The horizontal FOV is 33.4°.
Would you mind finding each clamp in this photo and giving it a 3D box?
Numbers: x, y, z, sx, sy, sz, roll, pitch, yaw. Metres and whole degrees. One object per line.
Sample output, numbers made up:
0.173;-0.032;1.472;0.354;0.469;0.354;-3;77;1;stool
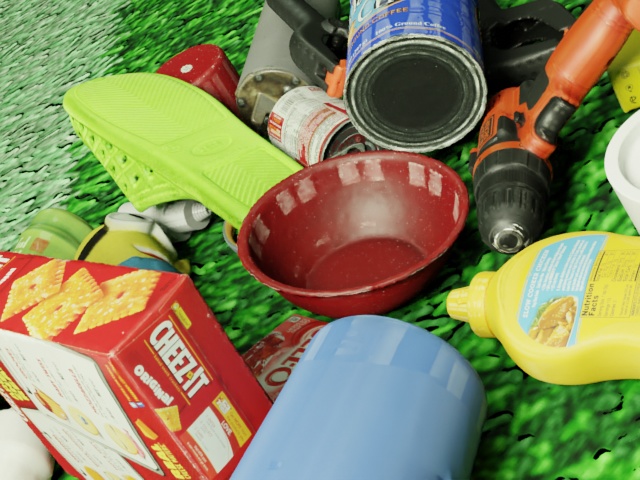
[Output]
0.022;-0.170;0.911;0.120;0.039;0.171;2;38;-14;clamp
0.132;-0.156;0.879;0.164;0.036;0.210;-44;32;-13;clamp

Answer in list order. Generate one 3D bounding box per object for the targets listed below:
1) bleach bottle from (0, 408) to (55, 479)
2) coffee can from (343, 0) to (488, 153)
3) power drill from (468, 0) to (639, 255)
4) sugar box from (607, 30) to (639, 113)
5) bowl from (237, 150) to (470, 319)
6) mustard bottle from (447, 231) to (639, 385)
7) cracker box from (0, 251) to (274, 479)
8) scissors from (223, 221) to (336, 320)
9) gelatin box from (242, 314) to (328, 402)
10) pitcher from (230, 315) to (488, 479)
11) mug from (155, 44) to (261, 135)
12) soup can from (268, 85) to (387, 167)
-0.254;0.206;0.727;0.103;0.068;0.250;-12;37;33;bleach bottle
0.071;-0.148;0.803;0.103;0.102;0.140;-18;39;20;coffee can
0.162;-0.095;0.683;0.188;0.057;0.184;-53;13;33;power drill
0.288;-0.156;0.750;0.176;0.048;0.093;-19;38;21;sugar box
0.027;0.004;0.737;0.162;0.055;0.162;-11;36;8;bowl
0.159;0.038;0.606;0.192;0.058;0.096;-1;51;37;mustard bottle
-0.124;0.091;0.660;0.214;0.164;0.072;5;44;47;cracker box
-0.005;0.001;0.817;0.096;0.016;0.202;-44;37;-15;scissors
-0.017;0.086;0.692;0.073;0.030;0.089;11;38;46;gelatin box
0.011;0.157;0.527;0.242;0.149;0.145;-62;2;-39;pitcher
-0.111;-0.119;0.986;0.093;0.081;0.117;-4;44;35;mug
0.008;-0.081;0.860;0.068;0.068;0.102;-39;35;-9;soup can
